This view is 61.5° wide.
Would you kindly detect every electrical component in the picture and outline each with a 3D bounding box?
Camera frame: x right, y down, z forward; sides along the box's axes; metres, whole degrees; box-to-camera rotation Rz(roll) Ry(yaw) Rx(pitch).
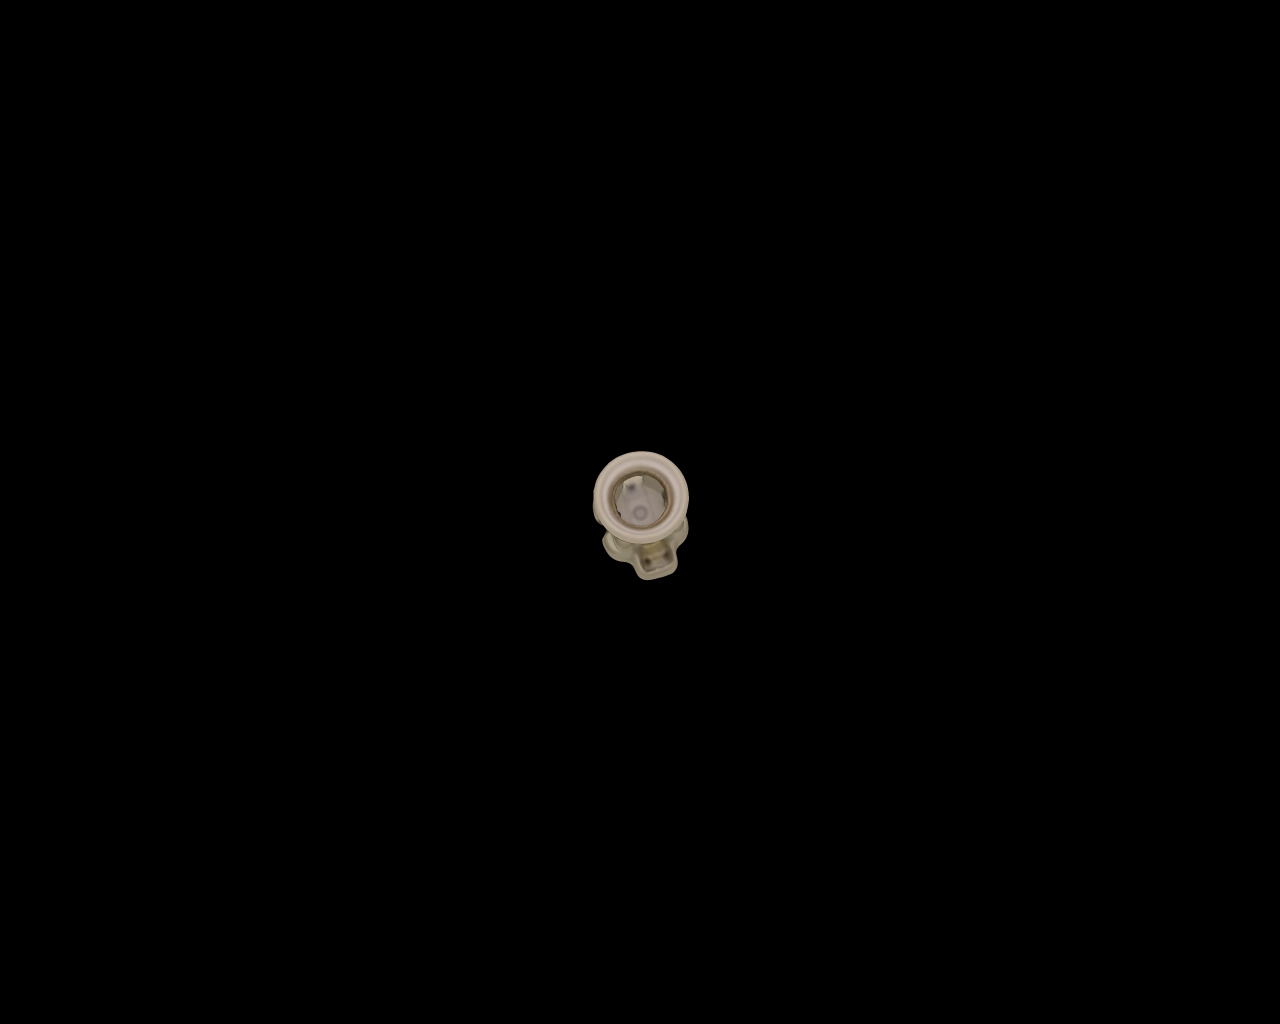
[{"bbox_3d":[0.001,-0.003,0.650,0.058,0.078,0.057,-17,-15,-5],"label":"electrical component"}]
